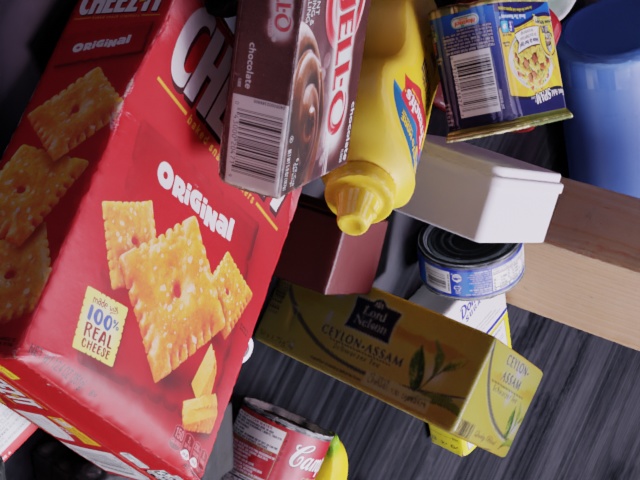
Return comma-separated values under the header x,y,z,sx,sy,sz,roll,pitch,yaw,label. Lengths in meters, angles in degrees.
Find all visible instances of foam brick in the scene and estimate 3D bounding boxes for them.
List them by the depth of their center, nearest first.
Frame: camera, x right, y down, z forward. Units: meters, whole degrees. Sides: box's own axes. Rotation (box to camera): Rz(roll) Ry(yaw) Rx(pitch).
x,y,z,sx,sy,sz,roll,pitch,yaw,label
-0.005,0.001,0.692,0.052,0.078,0.051,4,102,-53,foam brick

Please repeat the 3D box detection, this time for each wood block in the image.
x,y,z,sx,sy,sz,roll,pitch,yaw,label
0.236,0.017,0.909,0.090,0.206,0.091,-43,137,-32,wood block

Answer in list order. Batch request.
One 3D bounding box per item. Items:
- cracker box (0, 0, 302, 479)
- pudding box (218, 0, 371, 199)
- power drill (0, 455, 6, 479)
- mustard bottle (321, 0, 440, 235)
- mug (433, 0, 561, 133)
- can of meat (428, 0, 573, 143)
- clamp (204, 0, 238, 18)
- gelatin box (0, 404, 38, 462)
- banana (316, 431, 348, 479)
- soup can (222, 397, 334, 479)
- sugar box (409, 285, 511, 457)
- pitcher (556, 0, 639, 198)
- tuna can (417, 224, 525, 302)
x,y,z,sx,sy,sz,roll,pitch,yaw,label
-0.087,-0.003,0.543,0.164,0.072,0.213,54,47,-50,cracker box
-0.010,-0.086,0.532,0.089,0.039,0.113,-32,136,-61,pudding box
-0.175,0.176,0.504,0.187,0.057,0.184,59,56,-80,power drill
0.038,-0.076,0.665,0.096,0.058,0.191,76,22,-44,mustard bottle
0.128,-0.134,0.803,0.117,0.093,0.081,84,27,-84,mug
0.116,-0.112,0.690,0.101,0.058,0.084,-18,98,-53,can of meat
-0.041,-0.231,0.540,0.164,0.036,0.209,58,43,-27,clamp
-0.187,0.085,0.531,0.073,0.030,0.089,-48,139,-26,gelatin box
-0.016,0.230,0.819,0.069,0.037,0.198,-1,109,-65,banana
-0.041,0.168,0.734,0.068,0.069,0.102,28,84,-55,soup can
0.128,0.099,0.946,0.093,0.048,0.176,-42,133,-33,sugar box
0.291,-0.108,1.006,0.145,0.149,0.243,-37,132,-16,pitcher
0.121,0.010,0.857,0.086,0.086,0.034,-39,133,-36,tuna can
